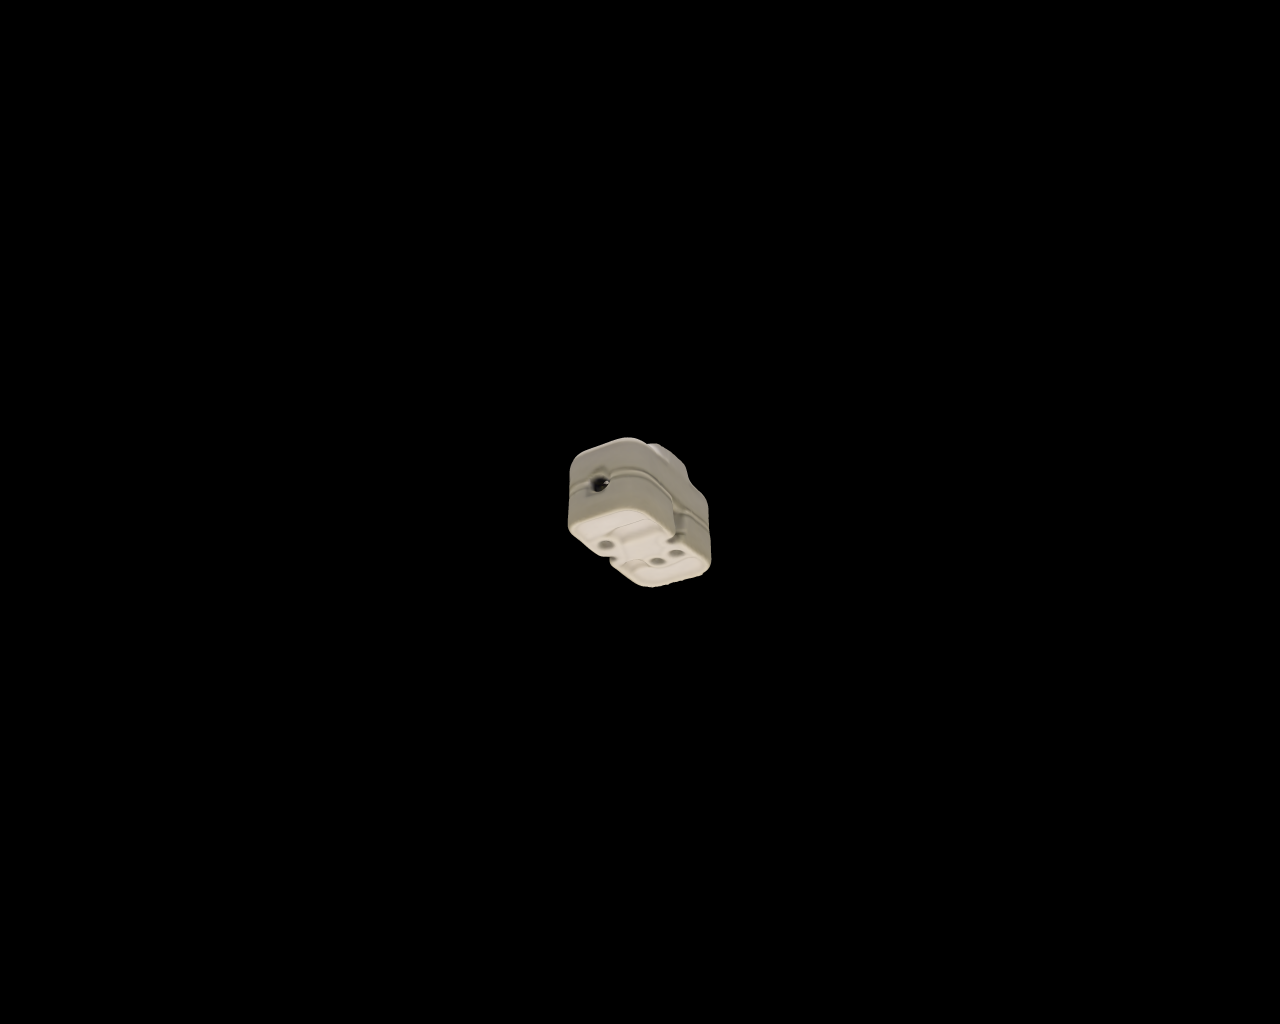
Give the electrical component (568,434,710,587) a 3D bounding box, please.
[{"bbox_3d":[0.001,-0.003,0.650,0.053,0.059,0.095,-18,-35,27],"label":"electrical component"}]
